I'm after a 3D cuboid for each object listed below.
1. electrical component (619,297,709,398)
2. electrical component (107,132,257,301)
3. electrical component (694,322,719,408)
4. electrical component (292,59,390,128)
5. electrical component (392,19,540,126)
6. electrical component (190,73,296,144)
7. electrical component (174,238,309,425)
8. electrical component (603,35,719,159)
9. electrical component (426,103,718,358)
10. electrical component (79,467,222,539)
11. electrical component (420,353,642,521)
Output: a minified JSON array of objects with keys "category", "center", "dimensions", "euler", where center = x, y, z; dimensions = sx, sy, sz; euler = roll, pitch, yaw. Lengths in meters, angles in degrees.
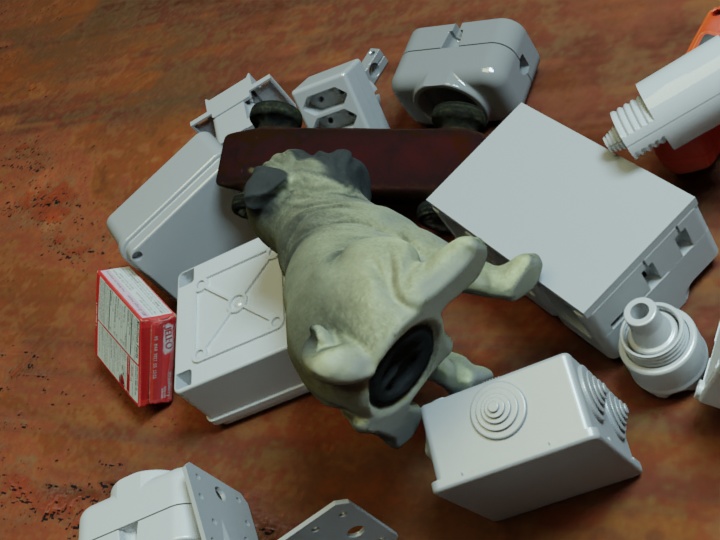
[{"category":"electrical component","center":[0.159,0.038,0.575],"dimensions":[0.043,0.062,0.043],"euler":[-19,48,22]},{"category":"electrical component","center":[-0.127,-0.039,0.829],"dimensions":[0.113,0.078,0.057],"euler":[-43,40,-1]},{"category":"electrical component","center":[0.208,0.037,0.529],"dimensions":[0.061,0.096,0.061],"euler":[18,67,13]},{"category":"electrical component","center":[-0.007,-0.125,0.826],"dimensions":[0.047,0.065,0.076],"euler":[-16,21,26]},{"category":"electrical component","center":[0.075,-0.139,0.779],"dimensions":[0.095,0.053,0.059],"euler":[2,59,37]},{"category":"electrical component","center":[-0.096,-0.121,0.896],"dimensions":[0.081,0.042,0.063],"euler":[-29,47,15]},{"category":"electrical component","center":[-0.070,0.037,0.744],"dimensions":[0.109,0.056,0.108],"euler":[-23,47,19]},{"category":"electrical component","center":[0.174,-0.091,0.601],"dimensions":[0.081,0.043,0.043],"euler":[-31,44,20]},{"category":"electrical component","center":[0.126,-0.025,0.648],"dimensions":[0.089,0.061,0.150],"euler":[-46,43,-3]},{"category":"electrical component","center":[-0.131,0.168,0.688],"dimensions":[0.095,0.053,0.059],"euler":[-26,46,17]},{"category":"electrical component","center":[0.089,0.088,0.561],"dimensions":[0.100,0.100,0.048],"euler":[-23,60,19]}]
